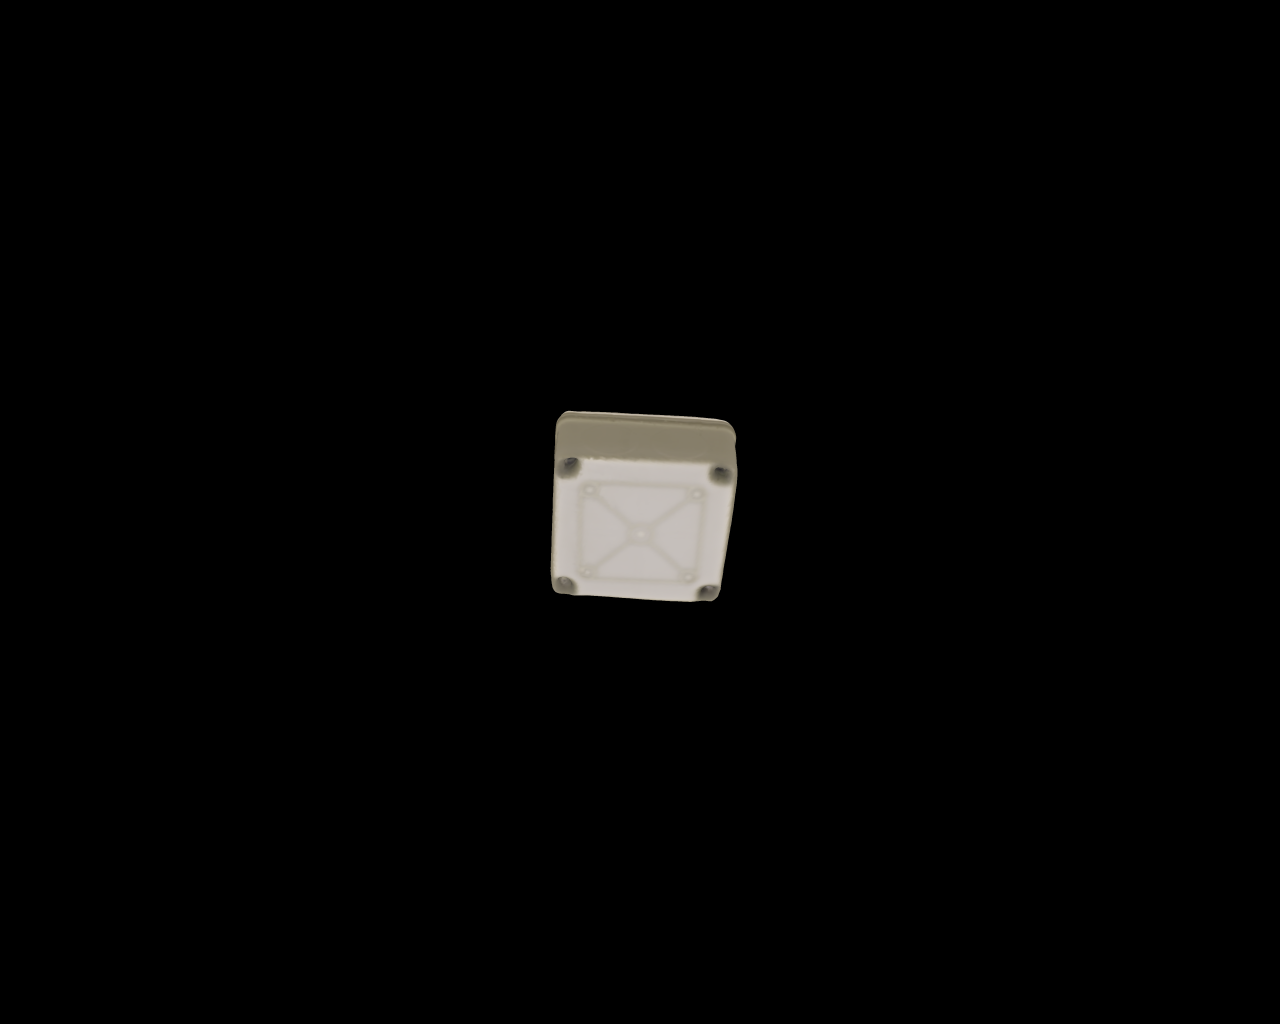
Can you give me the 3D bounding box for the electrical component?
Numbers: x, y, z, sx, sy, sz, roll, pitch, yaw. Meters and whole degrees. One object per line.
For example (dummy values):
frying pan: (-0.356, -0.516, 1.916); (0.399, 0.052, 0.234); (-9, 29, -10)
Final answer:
electrical component: (0.001, -0.003, 0.650); (0.109, 0.108, 0.056); (3, 36, -2)
